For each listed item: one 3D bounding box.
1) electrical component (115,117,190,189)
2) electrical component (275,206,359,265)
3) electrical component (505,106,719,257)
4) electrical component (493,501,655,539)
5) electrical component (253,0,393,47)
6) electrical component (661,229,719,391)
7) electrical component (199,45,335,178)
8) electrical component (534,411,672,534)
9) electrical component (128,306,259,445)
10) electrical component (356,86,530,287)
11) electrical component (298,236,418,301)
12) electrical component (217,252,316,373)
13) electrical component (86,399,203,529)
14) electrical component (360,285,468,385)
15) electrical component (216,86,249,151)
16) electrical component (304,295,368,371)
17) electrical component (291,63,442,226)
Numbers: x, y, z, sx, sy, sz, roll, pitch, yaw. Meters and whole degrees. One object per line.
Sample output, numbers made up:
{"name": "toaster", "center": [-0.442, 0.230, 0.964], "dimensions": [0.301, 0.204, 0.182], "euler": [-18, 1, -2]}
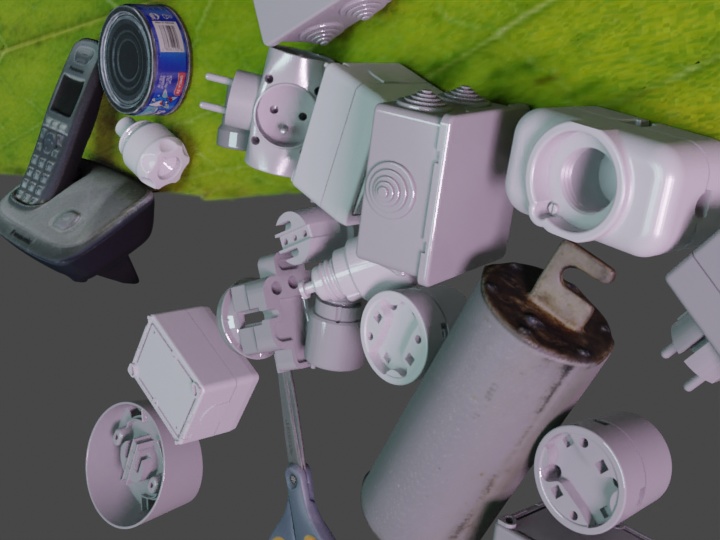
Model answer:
{"name": "electrical component", "center": [-0.165, -0.095, 0.830], "dimensions": [0.062, 0.043, 0.043], "euler": [42, 126, 28]}
{"name": "electrical component", "center": [-0.026, -0.023, 0.692], "dimensions": [0.040, 0.046, 0.040], "euler": [13, 108, 45]}
{"name": "electrical component", "center": [0.120, -0.044, 0.518], "dimensions": [0.095, 0.059, 0.053], "euler": [26, 116, 42]}
{"name": "electrical component", "center": [0.111, 0.163, 0.564], "dimensions": [0.096, 0.062, 0.061], "euler": [23, 113, 43]}
{"name": "electrical component", "center": [-0.025, -0.193, 0.657], "dimensions": [0.100, 0.048, 0.099], "euler": [-19, 83, 48]}
{"name": "electrical component", "center": [0.168, 0.026, 0.487], "dimensions": [0.076, 0.047, 0.065], "euler": [-50, 61, 40]}
{"name": "electrical component", "center": [-0.063, -0.106, 0.694], "dimensions": [0.044, 0.079, 0.077], "euler": [-87, 11, -73]}
{"name": "electrical component", "center": [0.125, 0.101, 0.548], "dimensions": [0.055, 0.047, 0.055], "euler": [11, 105, 46]}
{"name": "electrical component", "center": [-0.126, 0.072, 0.807], "dimensions": [0.096, 0.061, 0.061], "euler": [49, 129, 30]}
{"name": "electrical component", "center": [0.044, -0.046, 0.573], "dimensions": [0.048, 0.100, 0.099], "euler": [19, 111, 31]}
{"name": "electrical component", "center": [0.000, 0.000, 0.653], "dimensions": [0.078, 0.040, 0.040], "euler": [-19, 81, 16]}
{"name": "electrical component", "center": [-0.060, 0.030, 0.731], "dimensions": [0.057, 0.058, 0.078], "euler": [-13, 87, 45]}
{"name": "electrical component", "center": [-0.175, 0.154, 0.874], "dimensions": [0.099, 0.064, 0.099], "euler": [11, 105, 46]}
{"name": "electrical component", "center": [0.036, 0.036, 0.634], "dimensions": [0.055, 0.047, 0.055], "euler": [11, 105, 46]}
{"name": "electrical component", "center": [-0.076, -0.106, 0.738], "dimensions": [0.040, 0.040, 0.046], "euler": [19, 105, 44]}
{"name": "electrical component", "center": [-0.013, 0.029, 0.691], "dimensions": [0.040, 0.040, 0.078], "euler": [24, 114, 43]}
{"name": "electrical component", "center": [0.007, -0.067, 0.635], "dimensions": [0.061, 0.062, 0.096], "euler": [41, 125, 35]}
